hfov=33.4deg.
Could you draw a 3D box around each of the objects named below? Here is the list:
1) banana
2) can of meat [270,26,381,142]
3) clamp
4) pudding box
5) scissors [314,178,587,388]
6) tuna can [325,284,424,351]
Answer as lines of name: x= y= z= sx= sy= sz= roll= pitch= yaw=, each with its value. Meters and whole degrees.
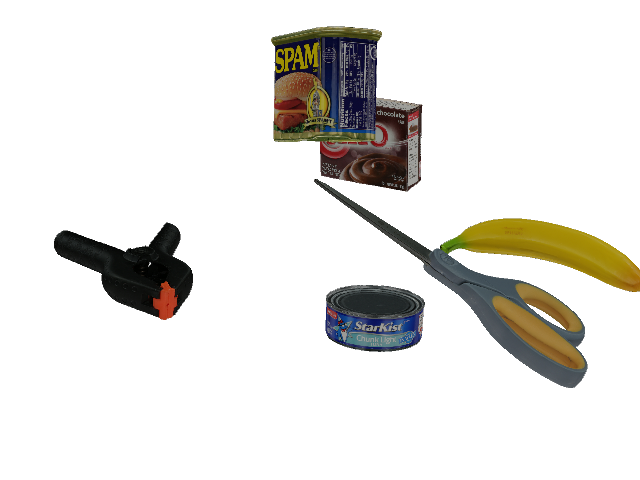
banana: x=0.221 y=0.011 z=1.040 sx=0.198 sy=0.037 sz=0.069 roll=9 pitch=47 yaw=24
can of meat: x=0.003 y=-0.120 z=0.842 sx=0.057 sy=0.084 sz=0.102 roll=-1 pitch=4 yaw=-31
clamp: x=-0.156 y=0.022 z=0.965 sx=0.120 sy=0.039 sz=0.172 roll=-15 pitch=31 yaw=-31
pudding box: x=0.053 y=-0.108 z=1.151 sx=0.114 sy=0.090 sz=0.039 roll=11 pitch=27 yaw=29
scissors: x=0.091 y=0.018 z=0.676 sx=0.202 sy=0.016 sz=0.096 roll=42 pitch=28 yaw=21
tuna can: x=0.047 y=0.067 z=0.926 sx=0.086 sy=0.034 sz=0.086 roll=2 pitch=15 yaw=-1
